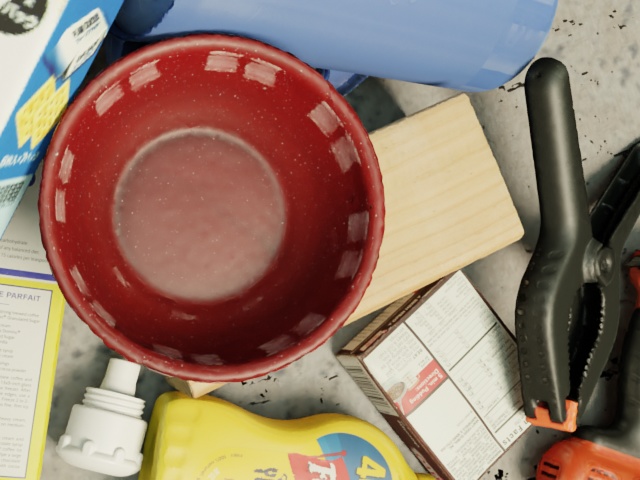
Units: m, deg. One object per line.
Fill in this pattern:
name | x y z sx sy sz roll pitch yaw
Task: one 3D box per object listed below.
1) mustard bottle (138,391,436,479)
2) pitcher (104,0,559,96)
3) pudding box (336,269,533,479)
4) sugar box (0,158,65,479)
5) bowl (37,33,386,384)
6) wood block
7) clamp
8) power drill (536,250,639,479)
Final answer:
mustard bottle | -0.007 0.147 0.615 0.191 0.058 0.096 11 86 -17
pitcher | 0.006 -0.142 0.574 0.242 0.149 0.145 6 75 -35
pudding box | 0.080 0.084 0.653 0.090 0.039 0.113 -41 102 -16
sugar box | -0.185 0.040 0.573 0.093 0.048 0.176 9 82 -15
bowl | -0.053 -0.014 0.513 0.162 0.055 0.162 1 86 -15
wood block | -0.004 0.001 0.604 0.205 0.091 0.090 -25 95 -16
clamp | 0.163 0.010 0.650 0.164 0.036 0.210 10 86 -47
power drill | 0.243 0.110 0.691 0.184 0.057 0.187 21 81 -19
